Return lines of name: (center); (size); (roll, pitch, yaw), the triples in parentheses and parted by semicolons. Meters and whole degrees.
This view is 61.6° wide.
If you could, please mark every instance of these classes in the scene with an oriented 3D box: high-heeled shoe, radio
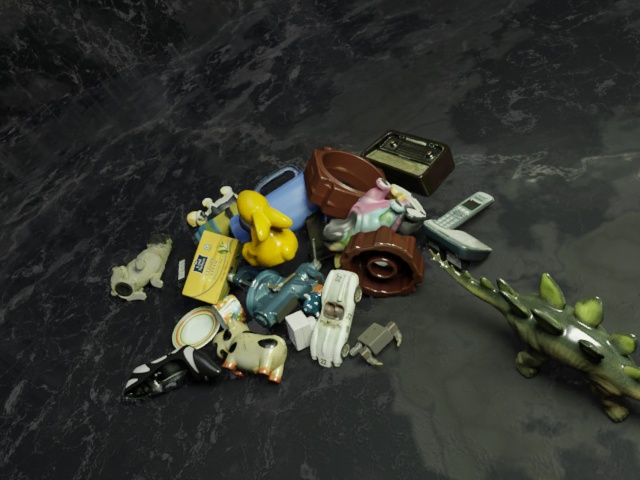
high-heeled shoe: (-0.332, 0.308, 1.186); (0.249, 0.086, 0.145); (-3, 34, 45)
radio: (0.228, -0.206, 1.401); (0.131, 0.073, 0.230); (-44, 43, -16)

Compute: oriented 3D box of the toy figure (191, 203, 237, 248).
toy figure: (-0.273, -0.033, 1.500); (0.180, 0.089, 0.082); (-30, 79, -7)

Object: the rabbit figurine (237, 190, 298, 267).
rabbit figurine: (-0.129, -0.028, 1.185); (0.122, 0.173, 0.162); (-30, 16, -13)

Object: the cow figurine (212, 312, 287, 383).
cow figurine: (-0.157, 0.232, 1.172); (0.195, 0.085, 0.127); (1, 55, 34)

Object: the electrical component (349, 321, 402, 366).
electrical component: (0.116, 0.207, 1.075); (0.102, 0.045, 0.078); (-42, 14, -18)

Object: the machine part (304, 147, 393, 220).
machine part: (0.068, -0.138, 1.329); (0.201, 0.201, 0.087); (-100, 32, -50)

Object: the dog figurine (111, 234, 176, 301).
dog figurine: (-0.509, 0.072, 1.540); (0.172, 0.121, 0.191); (-18, 28, 8)

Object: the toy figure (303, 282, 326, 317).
toy figure: (0.021, 0.118, 1.182); (0.154, 0.057, 0.064); (-29, 66, -27)

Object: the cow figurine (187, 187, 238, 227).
cow figurine: (-0.308, -0.078, 1.589); (0.167, 0.068, 0.098); (-35, 47, -5)

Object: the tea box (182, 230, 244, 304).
tea box: (-0.264, 0.072, 1.341); (0.098, 0.068, 0.169); (14, 81, 10)

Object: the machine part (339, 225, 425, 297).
machine part: (0.132, 0.049, 1.127); (0.180, 0.179, 0.056); (-6, 43, 25)

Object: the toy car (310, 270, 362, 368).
toy car: (0.032, 0.161, 1.109); (0.074, 0.056, 0.201); (10, 82, 31)

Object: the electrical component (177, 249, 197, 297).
electrical component: (-0.313, 0.076, 1.439); (0.134, 0.058, 0.115); (-22, 43, 9)

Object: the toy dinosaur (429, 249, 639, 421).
toy dinosaur: (0.374, 0.144, 0.871); (0.472, 0.198, 0.105); (26, 61, 42)

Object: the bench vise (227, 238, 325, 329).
bench vise: (-0.111, 0.101, 1.255); (0.241, 0.128, 0.223); (15, 54, 34)

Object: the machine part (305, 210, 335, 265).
machine part: (-0.003, -0.004, 1.326); (0.084, 0.039, 0.139); (-23, 67, 21)

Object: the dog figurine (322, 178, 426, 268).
dog figurine: (0.109, -0.027, 1.209); (0.219, 0.191, 0.108); (-43, 53, 25)

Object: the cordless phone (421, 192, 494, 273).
cordless phone: (0.328, -0.027, 1.160); (0.184, 0.088, 0.147); (-36, 41, -14)
